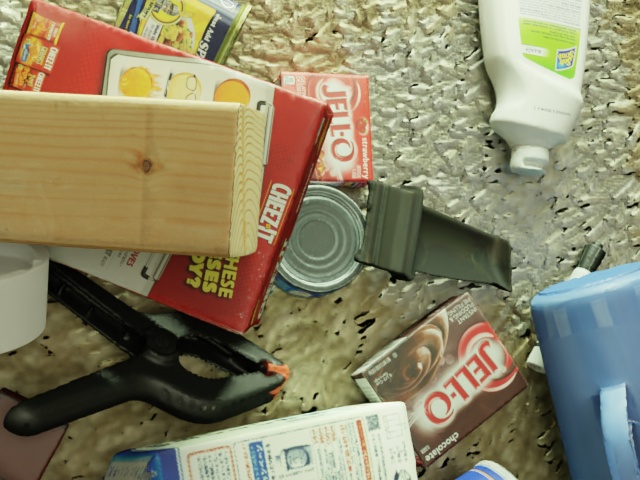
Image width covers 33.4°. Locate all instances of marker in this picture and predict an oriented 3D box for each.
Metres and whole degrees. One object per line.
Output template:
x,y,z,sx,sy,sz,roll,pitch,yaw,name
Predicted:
0.204,0.054,0.879,0.020,0.020,0.121,32,74,-8,marker

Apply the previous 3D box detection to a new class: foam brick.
-0.206,0.135,0.724,0.053,0.078,0.051,29,78,-9,foam brick

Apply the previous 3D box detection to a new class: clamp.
-0.121,0.089,0.743,0.209,0.036,0.164,19,36,-18,clamp

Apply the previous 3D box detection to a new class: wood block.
-0.145,-0.042,0.654,0.206,0.090,0.091,4,93,7,wood block

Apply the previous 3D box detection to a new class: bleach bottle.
0.172,-0.180,0.885,0.102,0.068,0.251,7,82,-13,bleach bottle

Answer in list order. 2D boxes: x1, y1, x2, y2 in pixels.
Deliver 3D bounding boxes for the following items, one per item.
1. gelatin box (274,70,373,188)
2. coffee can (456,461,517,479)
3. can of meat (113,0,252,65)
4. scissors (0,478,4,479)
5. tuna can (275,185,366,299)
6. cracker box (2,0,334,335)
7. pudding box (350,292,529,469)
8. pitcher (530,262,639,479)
0.003,-0.087,0.840,0.073,0.030,0.089,1,81,-15,gelatin box
0.091,0.240,0.775,0.140,0.103,0.103,-28,89,-17,coffee can
-0.110,-0.146,0.793,0.084,0.057,0.102,26,102,-8,can of meat
-0.161,0.170,0.707,0.096,0.016,0.201,-57,137,-33,scissors
-0.005,0.001,0.822,0.086,0.034,0.086,2,81,-15,tuna can
-0.117,-0.050,0.732,0.214,0.072,0.164,20,95,6,cracker box
0.093,0.108,0.829,0.113,0.039,0.090,-35,92,-18,pudding box
0.240,0.145,0.800,0.144,0.149,0.243,-16,89,-19,pitcher
